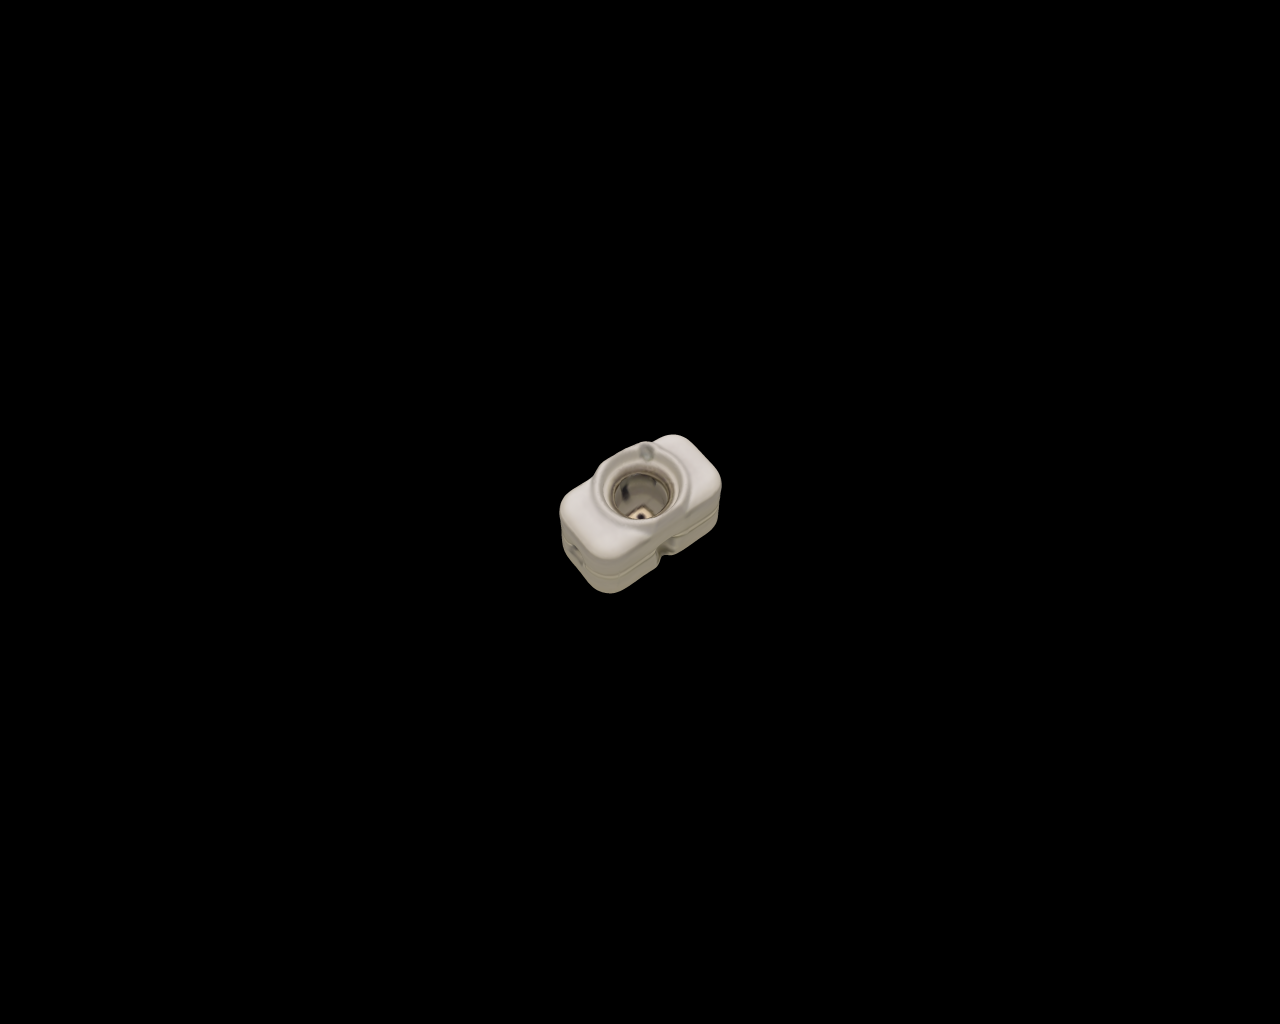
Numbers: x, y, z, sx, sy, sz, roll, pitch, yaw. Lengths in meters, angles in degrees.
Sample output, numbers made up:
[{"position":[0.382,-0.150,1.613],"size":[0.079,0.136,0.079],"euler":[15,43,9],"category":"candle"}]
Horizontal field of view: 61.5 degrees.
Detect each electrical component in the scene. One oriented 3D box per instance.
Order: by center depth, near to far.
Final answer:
[{"position":[0.001,-0.003,0.650],"size":[0.095,0.054,0.059],"euler":[-32,-26,-18],"category":"electrical component"}]
